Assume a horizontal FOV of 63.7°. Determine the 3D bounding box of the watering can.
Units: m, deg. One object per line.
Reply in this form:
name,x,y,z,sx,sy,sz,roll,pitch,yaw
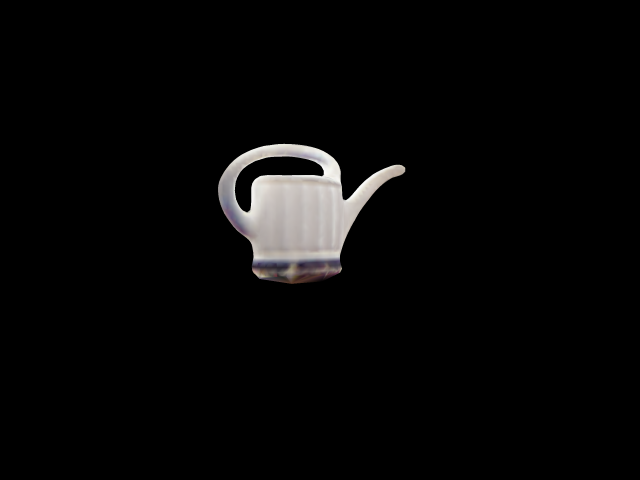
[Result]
watering can,0.003,-0.043,0.850,0.348,0.225,0.104,0,-2,-28
